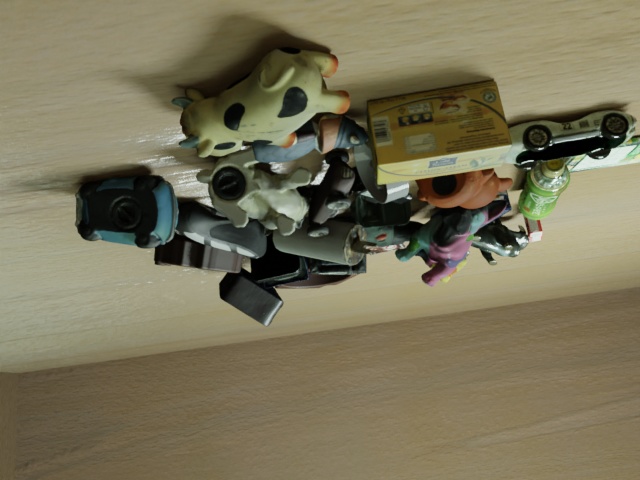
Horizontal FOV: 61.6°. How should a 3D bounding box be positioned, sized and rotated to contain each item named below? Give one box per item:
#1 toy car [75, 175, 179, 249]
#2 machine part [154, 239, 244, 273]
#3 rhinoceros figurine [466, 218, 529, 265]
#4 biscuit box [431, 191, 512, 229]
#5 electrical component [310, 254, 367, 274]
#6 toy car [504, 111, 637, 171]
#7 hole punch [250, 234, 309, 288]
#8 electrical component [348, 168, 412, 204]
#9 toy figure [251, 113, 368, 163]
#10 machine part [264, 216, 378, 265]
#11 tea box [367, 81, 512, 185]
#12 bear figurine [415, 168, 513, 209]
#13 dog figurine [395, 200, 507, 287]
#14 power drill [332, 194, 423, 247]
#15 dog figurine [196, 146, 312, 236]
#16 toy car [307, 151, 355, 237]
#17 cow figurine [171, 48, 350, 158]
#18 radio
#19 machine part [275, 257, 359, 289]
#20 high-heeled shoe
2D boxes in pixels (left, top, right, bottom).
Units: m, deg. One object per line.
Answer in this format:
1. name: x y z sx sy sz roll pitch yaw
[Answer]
1. toy car: -0.287 -0.042 0.831 0.162 0.109 0.103 -1 -179 8
2. machine part: -0.243 0.033 1.087 0.179 0.056 0.179 7 177 0
3. rhinoceros figurine: 0.400 -0.003 1.255 0.190 0.112 0.073 10 131 -14
4. biscuit box: 0.308 -0.053 1.121 0.063 0.059 0.202 -3 162 -20
5. electrical component: 0.039 0.042 1.095 0.115 0.058 0.134 -3 174 5
6. toy car: 0.378 -0.154 0.825 0.202 0.056 0.073 -9 157 1
7. hole punch: -0.087 0.041 1.158 0.142 0.116 0.092 -13 156 13
8. electrical component: 0.108 -0.096 0.908 0.119 0.048 0.075 7 159 -40
9. toy figure: -0.013 -0.136 0.706 0.154 0.064 0.057 -11 127 -6
10. machine part: -0.002 -0.003 1.004 0.244 0.079 0.079 9 176 36
11. tea box: 0.151 -0.138 0.703 0.170 0.098 0.068 -7 163 3
12. bear figurine: 0.224 -0.111 0.847 0.120 0.132 0.196 -17 179 34
13. dog figurine: 0.264 -0.018 1.039 0.191 0.108 0.219 -11 144 -54
14. power drill: 0.126 -0.038 1.080 0.232 0.086 0.207 -3 171 -4
15. dog figurine: -0.098 -0.071 0.847 0.172 0.121 0.190 28 177 -5
16. toy car: 0.015 -0.069 0.885 0.053 0.089 0.202 0 161 -13
17. cow figurine: -0.078 -0.145 0.603 0.127 0.085 0.195 1 165 -45
18. radio: -0.165 0.125 1.270 0.131 0.073 0.230 34 178 -11
19. machine part: -0.015 0.055 1.298 0.201 0.087 0.201 2 160 -30
20. high-heeled shoe: -0.191 -0.013 1.020 0.145 0.086 0.248 0 165 10
